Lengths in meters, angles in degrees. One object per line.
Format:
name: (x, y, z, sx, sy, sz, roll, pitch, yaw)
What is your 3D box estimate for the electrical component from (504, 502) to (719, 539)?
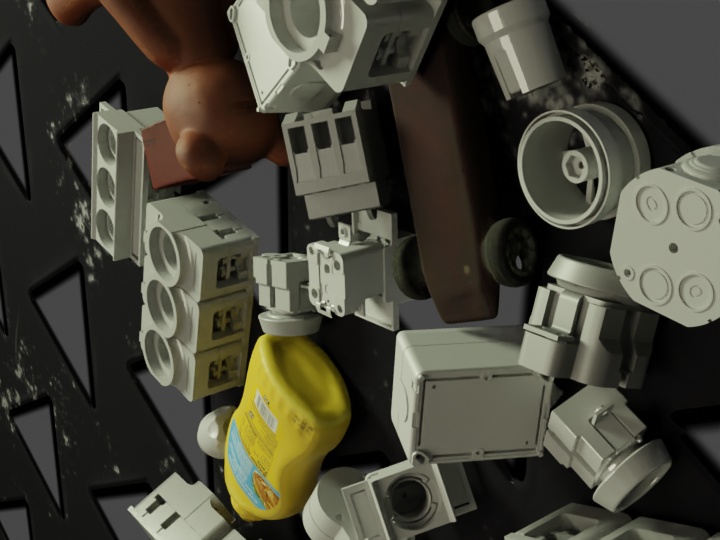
electrical component: (0.158, 0.183, 0.567, 0.150, 0.062, 0.089, -2, 102, 53)

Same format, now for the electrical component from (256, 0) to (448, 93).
electrical component: (-0.030, -0.196, 0.589, 0.186, 0.060, 0.105, 51, 137, 27)

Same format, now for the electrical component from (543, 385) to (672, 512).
electrical component: (0.133, 0.095, 0.577, 0.055, 0.048, 0.066, 49, 161, 27)

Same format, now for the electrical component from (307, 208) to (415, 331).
electrical component: (0.000, 0.000, 0.706, 0.042, 0.064, 0.081, 20, 119, 49)

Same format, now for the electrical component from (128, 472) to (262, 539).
electrical component: (-0.107, 0.260, 0.915, 0.186, 0.060, 0.105, 30, 152, 44)

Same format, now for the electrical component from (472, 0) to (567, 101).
electrical component: (0.086, -0.117, 0.569, 0.040, 0.040, 0.046, -16, 96, 54)

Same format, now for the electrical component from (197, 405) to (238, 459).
electrical component: (-0.122, 0.144, 0.940, 0.062, 0.043, 0.043, -32, 77, 54)

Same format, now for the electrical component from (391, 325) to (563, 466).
electrical component: (0.069, 0.070, 0.627, 0.061, 0.096, 0.061, -115, 25, -63)

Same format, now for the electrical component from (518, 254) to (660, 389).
electrical component: (0.120, 0.025, 0.552, 0.058, 0.078, 0.057, 21, 100, 49)

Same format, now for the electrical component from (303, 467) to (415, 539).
electrical component: (0.016, 0.198, 0.770, 0.138, 0.052, 0.073, 54, 139, 26)

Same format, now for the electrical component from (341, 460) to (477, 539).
electrical component: (0.031, 0.151, 0.715, 0.064, 0.081, 0.042, 133, 119, -81)

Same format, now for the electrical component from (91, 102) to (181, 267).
electrical component: (-0.195, -0.077, 0.935, 0.079, 0.063, 0.121, 38, 131, 39)

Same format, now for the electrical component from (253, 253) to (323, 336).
electrical component: (-0.052, 0.018, 0.797, 0.066, 0.048, 0.055, 10, 103, 52)

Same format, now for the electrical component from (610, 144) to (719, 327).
electrical component: (0.160, -0.015, 0.497, 0.080, 0.051, 0.080, 24, 122, 47)

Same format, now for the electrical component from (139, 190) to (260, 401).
electrical component: (-0.141, 0.023, 0.902, 0.089, 0.062, 0.150, 38, 131, 39)

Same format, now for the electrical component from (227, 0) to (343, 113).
electrical component: (-0.041, -0.158, 0.707, 0.062, 0.061, 0.096, -40, 62, 52)
